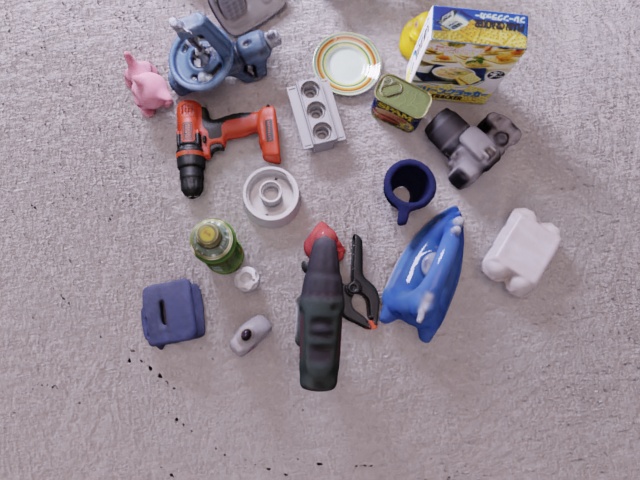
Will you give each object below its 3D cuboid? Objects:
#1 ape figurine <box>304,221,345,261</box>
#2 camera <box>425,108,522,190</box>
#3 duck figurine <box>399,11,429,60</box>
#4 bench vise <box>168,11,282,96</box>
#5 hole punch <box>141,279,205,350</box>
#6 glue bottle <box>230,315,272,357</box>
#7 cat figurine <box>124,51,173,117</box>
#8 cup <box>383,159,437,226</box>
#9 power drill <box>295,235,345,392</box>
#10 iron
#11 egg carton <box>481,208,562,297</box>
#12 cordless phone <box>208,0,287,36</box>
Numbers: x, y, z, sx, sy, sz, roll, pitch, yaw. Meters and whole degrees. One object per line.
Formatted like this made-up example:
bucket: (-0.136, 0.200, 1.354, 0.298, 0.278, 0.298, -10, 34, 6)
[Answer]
ape figurine: (0.009, 0.004, 0.998, 0.076, 0.092, 0.078, -7, 80, -4)
camera: (0.271, -0.188, 1.042, 0.143, 0.101, 0.137, -43, 85, -9)
duck figurine: (0.199, -0.400, 1.083, 0.077, 0.086, 0.105, 40, 80, 4)
bench vise: (-0.177, -0.342, 0.984, 0.207, 0.219, 0.121, -36, 83, -8)
hole punch: (-0.251, 0.125, 0.963, 0.101, 0.091, 0.109, -9, 81, -5)
glue bottle: (-0.115, 0.155, 0.923, 0.037, 0.173, 0.078, 43, 81, 5)
cat figurine: (-0.310, -0.278, 1.017, 0.067, 0.117, 0.128, -31, 83, -8)
cup: (0.150, -0.075, 1.018, 0.091, 0.095, 0.118, 12, 80, -1)
power drill: (-0.002, 0.121, 0.918, 0.075, 0.208, 0.230, 1, 80, -3)
iron: (0.199, 0.039, 0.977, 0.118, 0.141, 0.258, 24, 80, 2)
egg carton: (0.361, 0.022, 1.026, 0.107, 0.069, 0.150, 32, 80, 3)
cordless phone: (-0.135, -0.468, 1.026, 0.148, 0.185, 0.094, -39, 84, -9)
